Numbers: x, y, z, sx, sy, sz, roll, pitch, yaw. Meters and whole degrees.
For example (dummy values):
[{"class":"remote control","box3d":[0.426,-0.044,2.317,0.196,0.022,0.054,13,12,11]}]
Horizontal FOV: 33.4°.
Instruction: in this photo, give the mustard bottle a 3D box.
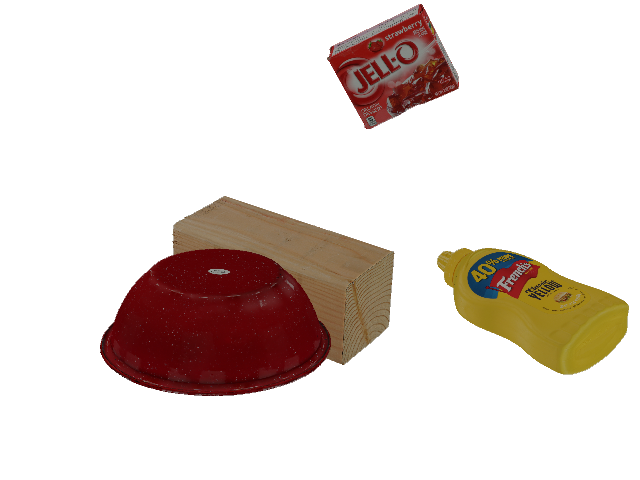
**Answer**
[{"class":"mustard bottle","box3d":[0.183,0.053,0.996,0.096,0.058,0.192,-28,38,-30]}]

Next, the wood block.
[{"class":"wood block","box3d":[-0.040,0.036,1.067,0.206,0.091,0.090,19,32,28]}]

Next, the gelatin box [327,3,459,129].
[{"class":"gelatin box","box3d":[0.061,-0.144,0.891,0.089,0.073,0.030,-23,25,19]}]

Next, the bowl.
[{"class":"bowl","box3d":[-0.072,0.047,0.740,0.162,0.055,0.162,2,20,-1]}]
